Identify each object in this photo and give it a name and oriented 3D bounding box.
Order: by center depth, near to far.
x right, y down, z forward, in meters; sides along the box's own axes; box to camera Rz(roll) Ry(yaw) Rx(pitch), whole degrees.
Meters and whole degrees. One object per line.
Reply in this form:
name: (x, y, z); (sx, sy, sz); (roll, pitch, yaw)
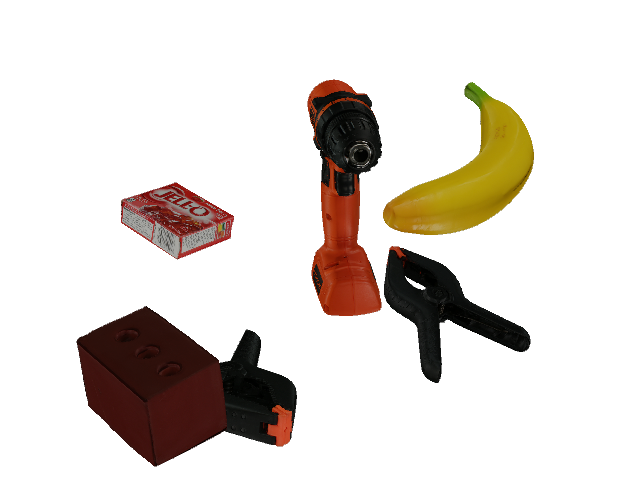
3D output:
foam brick: (-0.100, 0.085, 0.631); (0.052, 0.051, 0.078); (-25, 39, -35)
banana: (0.102, -0.047, 0.712); (0.070, 0.037, 0.197); (18, 35, 14)
power drill: (0.023, -0.034, 0.919); (0.057, 0.188, 0.184); (-2, 21, -4)
clamp: (-0.076, 0.122, 0.928); (0.164, 0.036, 0.210); (-9, 18, -39)
clamp: (0.126, 0.066, 1.058); (0.120, 0.039, 0.171); (-4, 44, -25)
gelatin box: (-0.143, -0.022, 1.060); (0.089, 0.030, 0.073); (30, 35, 32)
